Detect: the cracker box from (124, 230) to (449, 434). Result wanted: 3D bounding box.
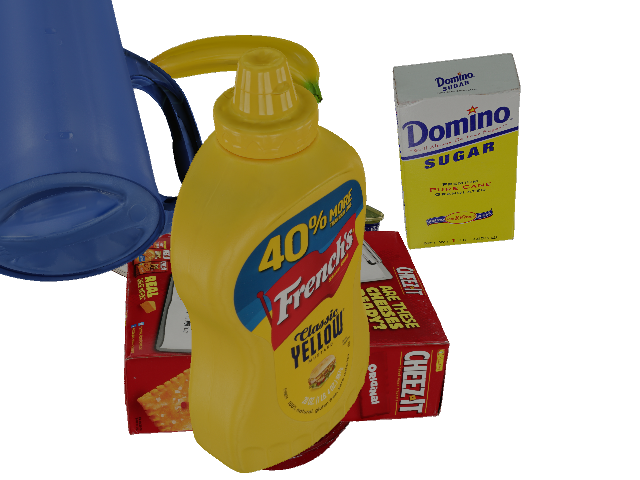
[{"bbox_3d":[-0.032,0.062,0.771,0.213,0.072,0.164,-1,29,-9],"label":"cracker box"}]

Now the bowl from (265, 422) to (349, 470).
[{"bbox_3d":[-0.041,0.165,1.017,0.162,0.055,0.162,-5,37,3],"label":"bowl"}]

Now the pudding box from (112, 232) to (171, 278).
[{"bbox_3d":[-0.184,-0.004,1.039,0.113,0.039,0.089,23,27,14],"label":"pudding box"}]

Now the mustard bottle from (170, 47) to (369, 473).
[{"bbox_3d":[-0.019,0.006,0.457,0.058,0.192,0.096,29,48,34],"label":"mustard bottle"}]

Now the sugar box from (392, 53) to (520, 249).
[{"bbox_3d":[0.109,-0.065,0.850,0.093,0.048,0.176,-6,-37,4],"label":"sugar box"}]

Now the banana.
[{"bbox_3d":[-0.081,-0.182,1.088,0.198,0.037,0.069,10,44,20],"label":"banana"}]

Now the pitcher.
[{"bbox_3d":[-0.184,-0.102,0.773,0.145,0.243,0.149,-24,-31,17],"label":"pitcher"}]

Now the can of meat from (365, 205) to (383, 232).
[{"bbox_3d":[0.015,0.000,1.124,0.057,0.084,0.102,-4,21,-35],"label":"can of meat"}]
